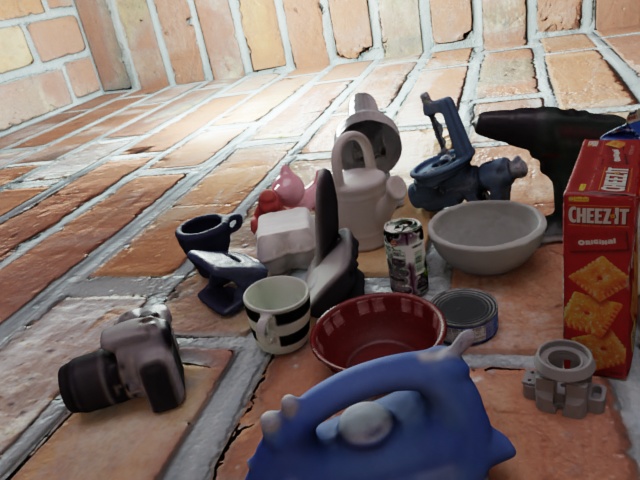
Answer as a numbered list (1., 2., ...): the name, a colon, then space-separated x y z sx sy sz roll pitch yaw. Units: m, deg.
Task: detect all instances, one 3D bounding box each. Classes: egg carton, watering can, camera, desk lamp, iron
1. egg carton: -0.057 -0.002 0.978 0.107 0.069 0.150 -11 25 -1
2. watering can: 0.070 -0.087 0.958 0.172 0.194 0.101 3 29 26
3. camera: -0.246 0.146 0.709 0.137 0.101 0.143 -16 26 -11
4. desk lamp: 0.092 -0.159 1.077 0.118 0.214 0.203 -8 26 6
5. iron: 0.034 0.168 0.508 0.258 0.142 0.118 -15 26 -8

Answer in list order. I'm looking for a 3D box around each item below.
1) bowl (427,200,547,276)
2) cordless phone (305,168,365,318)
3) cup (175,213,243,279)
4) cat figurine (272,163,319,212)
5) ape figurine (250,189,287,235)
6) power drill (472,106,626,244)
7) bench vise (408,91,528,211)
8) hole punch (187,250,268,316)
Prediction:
1. bowl: 0.244 0.005 0.840 0.167 0.075 0.167 -9 26 4
2. cordless phone: 0.007 0.003 0.808 0.094 0.185 0.147 -9 26 4
3. cup: -0.177 0.010 0.971 0.118 0.095 0.091 -25 29 -27
4. cat figurine: -0.041 -0.094 1.105 0.128 0.118 0.067 -27 30 -30
5. ape figurine: -0.094 -0.049 1.064 0.078 0.092 0.076 -10 26 1
6. power drill: 0.352 -0.102 0.864 0.229 0.209 0.075 -4 26 13
7. bench vise: 0.249 -0.154 0.998 0.207 0.220 0.121 -3 27 15
8. hole punch: -0.139 0.048 0.881 0.101 0.091 0.108 -26 30 -29
